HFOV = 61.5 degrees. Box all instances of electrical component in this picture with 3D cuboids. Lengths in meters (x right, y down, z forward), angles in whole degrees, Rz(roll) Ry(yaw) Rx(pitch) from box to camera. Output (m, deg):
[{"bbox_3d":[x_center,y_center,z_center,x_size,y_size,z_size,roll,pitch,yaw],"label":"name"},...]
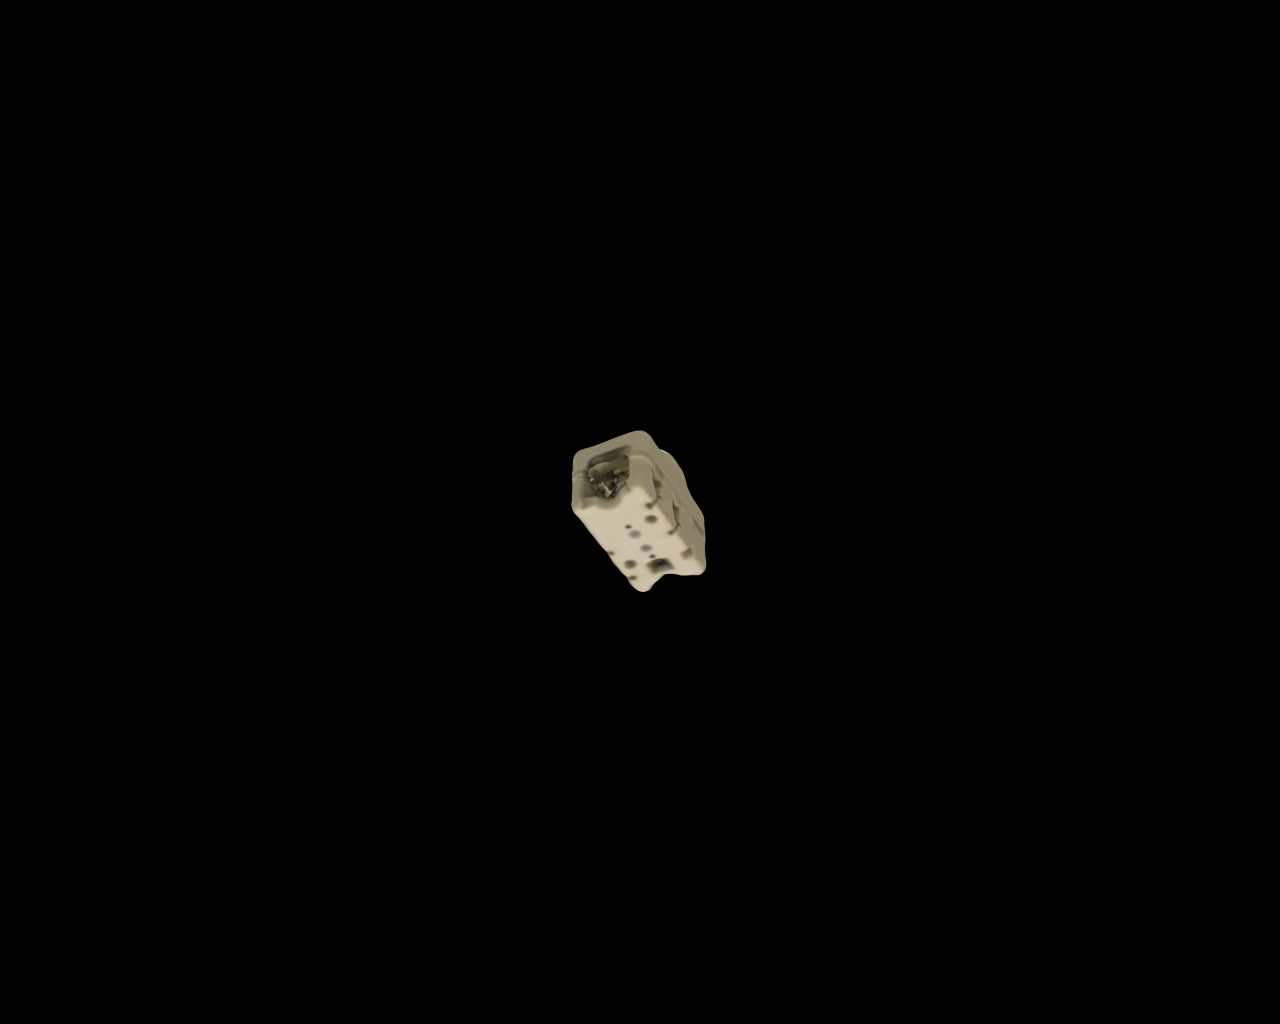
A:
[{"bbox_3d":[0.001,-0.003,0.650,0.050,0.056,0.089,-19,-46,19],"label":"electrical component"}]
